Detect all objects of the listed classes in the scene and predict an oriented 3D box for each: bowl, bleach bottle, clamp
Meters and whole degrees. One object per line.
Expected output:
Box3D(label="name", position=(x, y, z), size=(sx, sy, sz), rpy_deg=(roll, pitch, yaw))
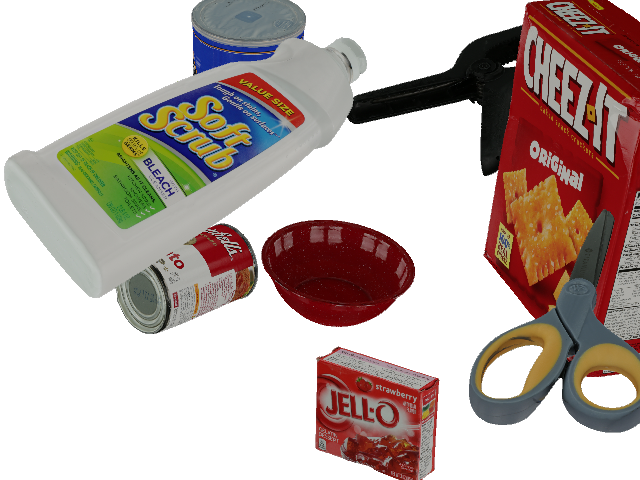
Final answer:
Box3D(label="bowl", position=(0.016, 0.042, 1.123), size=(0.162, 0.055, 0.162), rpy_deg=(6, 32, -4))
Box3D(label="bleach bottle", position=(-0.073, -0.070, 0.702), size=(0.250, 0.102, 0.068), rpy_deg=(-36, -10, -25))
Box3D(label="clamp", position=(0.149, -0.132, 0.933), size=(0.209, 0.036, 0.165), rpy_deg=(-33, 44, -23))

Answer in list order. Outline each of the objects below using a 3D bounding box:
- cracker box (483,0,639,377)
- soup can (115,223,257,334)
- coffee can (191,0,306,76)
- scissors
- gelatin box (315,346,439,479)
Box3D(label="cracker box", position=(0.187, -0.038, 0.740), size=(0.072, 0.214, 0.164), rpy_deg=(-7, 34, -16))
Box3D(label="soup can", position=(-0.111, 0.031, 0.885), size=(0.069, 0.068, 0.102), rpy_deg=(0, 15, 43))
Box3D(label="coffee can", position=(-0.068, -0.146, 0.994), size=(0.103, 0.140, 0.103), rpy_deg=(3, 36, -2))
Box3D(label="scissors", position=(0.152, 0.040, 0.568), size=(0.096, 0.016, 0.201), rpy_deg=(18, 39, 34))
Box3D(label="gelatin box", position=(0.038, 0.123, 0.754), size=(0.089, 0.073, 0.030), rpy_deg=(14, 22, 33))
